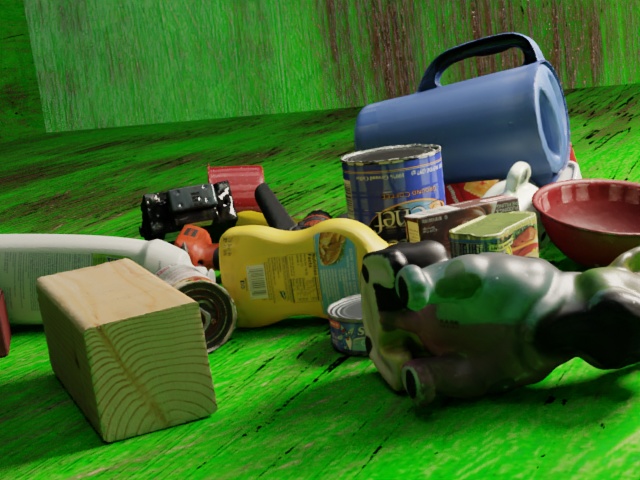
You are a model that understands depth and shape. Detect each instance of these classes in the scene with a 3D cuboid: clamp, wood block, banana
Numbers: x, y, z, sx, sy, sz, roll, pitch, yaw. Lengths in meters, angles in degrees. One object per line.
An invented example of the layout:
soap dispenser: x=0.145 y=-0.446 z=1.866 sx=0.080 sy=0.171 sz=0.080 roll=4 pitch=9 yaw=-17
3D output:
clamp: x=-0.007 y=0.001 z=1.137 sx=0.164 sy=0.036 sz=0.210 roll=1 pitch=35 yaw=10
wood block: x=-0.164 y=0.082 z=0.869 sx=0.090 sy=0.091 sz=0.206 roll=-13 pitch=14 yaw=-22
banana: x=-0.066 y=-0.019 z=1.423 sx=0.069 sy=0.037 sz=0.198 roll=-14 pitch=13 yaw=-27

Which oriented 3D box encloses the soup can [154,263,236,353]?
soup can: x=-0.124 y=0.062 z=0.995 sx=0.068 sy=0.068 sz=0.102 roll=-11 pitch=12 yaw=-18

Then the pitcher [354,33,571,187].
pitcher: x=0.167 y=-0.139 z=1.275 sx=0.243 sy=0.145 sz=0.149 roll=-7 pitch=46 yaw=28

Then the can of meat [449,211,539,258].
can of meat: x=0.160 y=0.024 z=0.966 sx=0.058 sy=0.084 sz=0.101 roll=2 pitch=15 yaw=37

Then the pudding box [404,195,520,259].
pudding box: x=0.141 y=0.009 z=1.033 sx=0.113 sy=0.090 sz=0.039 roll=-11 pitch=11 yaw=-17

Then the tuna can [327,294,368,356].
tuna can: x=0.050 y=0.072 z=0.927 sx=0.086 sy=0.034 sz=0.086 roll=-7 pitch=12 yaw=1

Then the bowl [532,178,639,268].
bowl: x=0.293 y=-0.011 z=1.079 sx=0.162 sy=0.055 sz=0.162 roll=1 pitch=22 yaw=-1

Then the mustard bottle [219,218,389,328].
mustard bottle: x=0.005 y=0.029 z=1.005 sx=0.192 sy=0.096 sz=0.058 roll=-5 pitch=11 yaw=12

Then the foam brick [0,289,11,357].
foam brick: x=-0.337 y=0.085 z=1.055 sx=0.053 sy=0.051 sz=0.078 roll=-11 pitch=13 yaw=-11

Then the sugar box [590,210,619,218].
sugar box: x=0.348 y=-0.025 z=1.185 sx=0.176 sy=0.048 sz=0.093 roll=-2 pitch=13 yaw=6

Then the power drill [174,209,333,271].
power drill: x=-0.071 y=0.004 z=1.262 sx=0.187 sy=0.057 sz=0.184 roll=-6 pitch=12 yaw=3

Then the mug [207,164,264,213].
mug: x=-0.123 y=-0.063 z=1.578 sx=0.081 sy=0.093 sz=0.117 roll=-3 pitch=-24 yaw=-5

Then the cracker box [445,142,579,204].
cracker box: x=0.212 y=-0.092 z=1.418 sx=0.213 sy=0.072 sz=0.164 roll=-21 pitch=12 yaw=-1

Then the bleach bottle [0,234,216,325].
bleach bottle: x=-0.232 y=0.047 z=1.108 sx=0.251 sy=0.102 sz=0.068 roll=3 pitch=10 yaw=12

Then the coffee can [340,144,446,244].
coffee can: x=0.079 y=-0.020 z=1.086 sx=0.103 sy=0.140 sz=0.103 roll=-7 pitch=12 yaw=1
